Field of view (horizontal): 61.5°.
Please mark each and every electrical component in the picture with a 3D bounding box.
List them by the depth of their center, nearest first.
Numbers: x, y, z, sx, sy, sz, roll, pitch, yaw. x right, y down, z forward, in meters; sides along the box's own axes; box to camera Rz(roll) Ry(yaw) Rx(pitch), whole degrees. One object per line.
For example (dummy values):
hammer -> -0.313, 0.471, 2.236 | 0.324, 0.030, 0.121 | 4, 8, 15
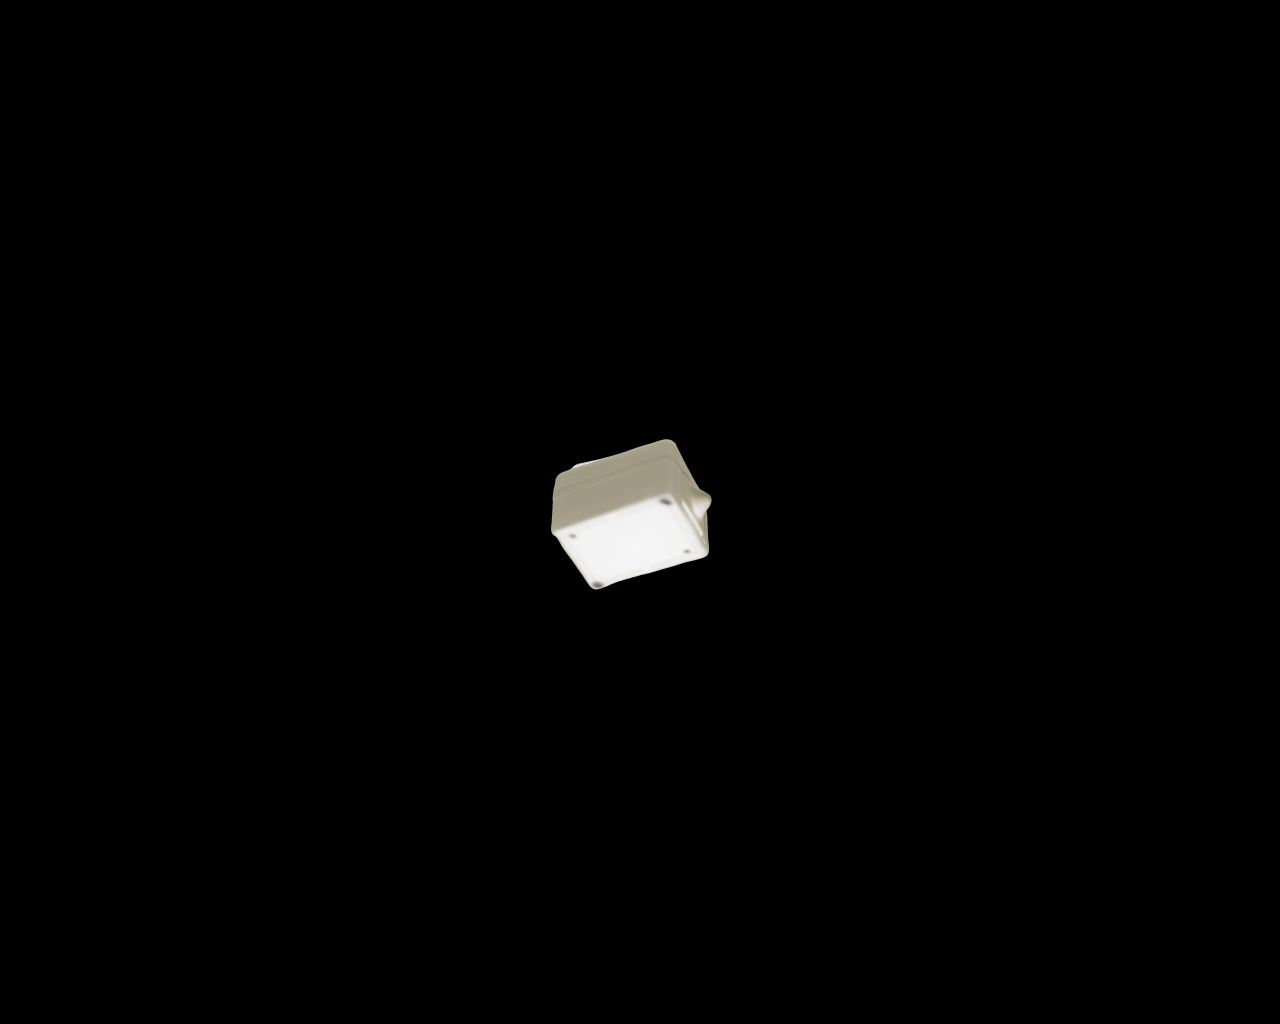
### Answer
electrical component -> 0.001, -0.003, 0.650 | 0.096, 0.061, 0.061 | -17, -48, 16
